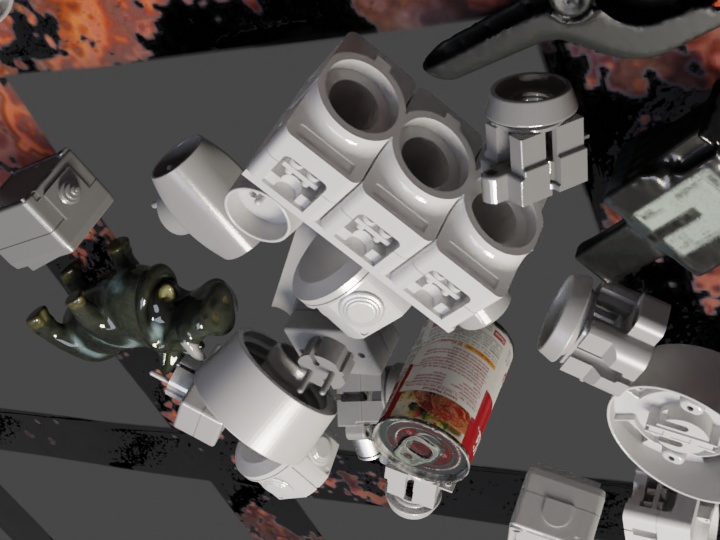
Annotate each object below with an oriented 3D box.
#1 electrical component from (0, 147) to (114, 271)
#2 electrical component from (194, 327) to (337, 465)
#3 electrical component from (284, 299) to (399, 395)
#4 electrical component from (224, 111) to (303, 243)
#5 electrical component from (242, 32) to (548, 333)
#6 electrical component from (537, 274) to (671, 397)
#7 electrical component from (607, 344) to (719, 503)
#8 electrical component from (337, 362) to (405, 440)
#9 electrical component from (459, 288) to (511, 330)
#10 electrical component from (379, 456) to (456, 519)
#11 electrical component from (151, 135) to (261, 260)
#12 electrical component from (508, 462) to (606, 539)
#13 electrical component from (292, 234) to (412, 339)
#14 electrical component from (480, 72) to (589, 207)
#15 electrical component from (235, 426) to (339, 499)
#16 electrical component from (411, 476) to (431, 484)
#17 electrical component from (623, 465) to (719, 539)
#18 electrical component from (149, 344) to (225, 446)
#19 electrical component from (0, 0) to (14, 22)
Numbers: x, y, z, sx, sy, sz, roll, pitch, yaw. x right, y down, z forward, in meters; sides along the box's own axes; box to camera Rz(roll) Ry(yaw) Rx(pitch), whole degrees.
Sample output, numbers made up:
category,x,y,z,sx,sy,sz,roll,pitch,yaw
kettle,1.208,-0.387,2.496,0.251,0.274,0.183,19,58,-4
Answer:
category,x,y,z,sx,sy,sz,roll,pitch,yaw
electrical component,-0.231,-0.043,0.801,0.096,0.061,0.061,-12,127,41
electrical component,-0.066,0.090,0.822,0.108,0.108,0.060,38,100,-13
electrical component,-0.020,0.059,0.774,0.066,0.076,0.047,1,135,31
electrical component,-0.029,-0.052,0.648,0.079,0.077,0.044,20,142,11
electrical component,0.025,-0.051,0.604,0.150,0.089,0.062,37,143,-12
electrical component,0.145,0.037,0.659,0.057,0.058,0.078,24,144,1
electrical component,0.207,0.096,0.681,0.099,0.064,0.099,17,142,14
electrical component,0.016,0.094,0.810,0.055,0.066,0.048,-5,174,26
electrical component,0.064,0.003,0.684,0.040,0.040,0.078,-13,127,42
electrical component,0.046,0.174,0.894,0.066,0.048,0.055,18,134,14
electrical component,-0.113,-0.046,0.738,0.079,0.043,0.077,-13,127,42
electrical component,0.154,0.201,0.848,0.062,0.061,0.096,17,149,15
electrical component,0.000,0.000,0.690,0.080,0.080,0.051,-17,129,44
electrical component,0.091,-0.071,0.567,0.048,0.066,0.055,39,144,50
electrical component,-0.061,0.150,0.907,0.080,0.080,0.051,-12,133,41
electrical component,0.063,0.136,0.839,0.048,0.048,0.062,39,135,-13
electrical component,0.230,0.190,0.789,0.056,0.050,0.089,8,138,27
electrical component,-0.138,0.096,0.902,0.077,0.065,0.047,28,143,0
electrical component,-0.251,-0.177,0.671,0.055,0.048,0.066,17,142,27
